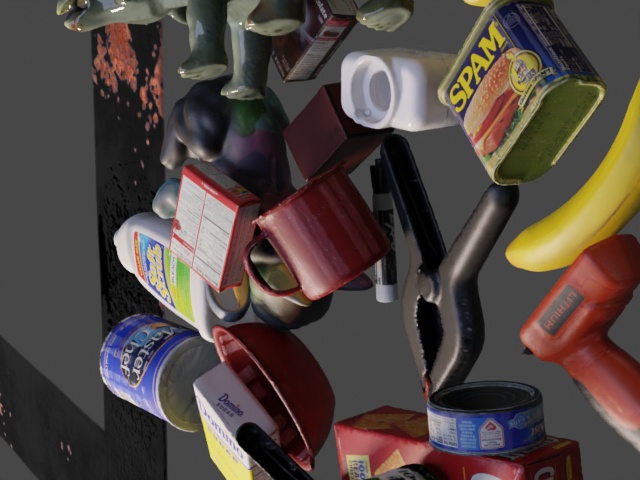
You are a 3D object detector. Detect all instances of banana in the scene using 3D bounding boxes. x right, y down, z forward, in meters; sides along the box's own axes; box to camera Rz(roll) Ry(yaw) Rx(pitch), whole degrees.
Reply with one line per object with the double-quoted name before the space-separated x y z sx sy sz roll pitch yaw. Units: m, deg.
"banana" 0.183 -0.033 0.697 0.069 0.037 0.198 -94 25 -47

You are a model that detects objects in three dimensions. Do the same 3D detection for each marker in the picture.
"marker" 0.054 -0.008 0.893 0.020 0.020 0.121 12 109 52

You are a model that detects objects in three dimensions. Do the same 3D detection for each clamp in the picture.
"clamp" 0.091 0.023 0.834 0.165 0.036 0.210 42 136 54
"clamp" -0.001 0.235 0.938 0.171 0.039 0.120 46 -179 -32

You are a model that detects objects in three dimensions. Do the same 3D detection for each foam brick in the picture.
"foam brick" 0.015 -0.091 0.895 0.078 0.051 0.053 -42 67 51

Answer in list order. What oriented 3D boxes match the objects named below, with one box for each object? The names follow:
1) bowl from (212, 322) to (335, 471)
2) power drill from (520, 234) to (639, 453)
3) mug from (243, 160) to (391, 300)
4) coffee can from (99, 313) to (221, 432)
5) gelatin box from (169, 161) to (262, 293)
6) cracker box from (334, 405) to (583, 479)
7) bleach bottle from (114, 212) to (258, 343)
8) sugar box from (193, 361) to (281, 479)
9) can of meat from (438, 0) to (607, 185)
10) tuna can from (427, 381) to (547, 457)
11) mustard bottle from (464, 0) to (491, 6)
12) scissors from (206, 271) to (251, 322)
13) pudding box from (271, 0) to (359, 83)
"bowl" -0.034 0.134 0.998 0.162 0.055 0.162 48 159 24
"power drill" 0.219 0.089 0.659 0.188 0.057 0.185 57 140 27
"mug" -0.006 0.001 0.857 0.081 0.117 0.093 57 168 -2
"coffee can" -0.164 0.142 1.167 0.141 0.102 0.103 11 109 53
"gelatin box" -0.090 -0.012 0.910 0.073 0.030 0.089 36 126 33
"cracker box" 0.108 0.229 0.842 0.214 0.071 0.164 1 100 53
"bleach bottle" -0.160 0.030 1.165 0.251 0.067 0.102 19 115 53
"sugar box" -0.078 0.202 1.056 0.093 0.048 0.176 47 160 28
"can of meat" 0.134 -0.099 0.711 0.102 0.057 0.084 -61 42 43
"tuna can" 0.121 0.130 0.783 0.086 0.085 0.034 3 101 54
"mustard bottle" 0.153 -0.223 0.659 0.192 0.058 0.096 -21 75 54
"scissors" -0.070 -0.001 1.055 0.016 0.096 0.201 106 167 -47
"pudding box" -0.019 -0.207 0.918 0.090 0.039 0.113 -48 62 48
